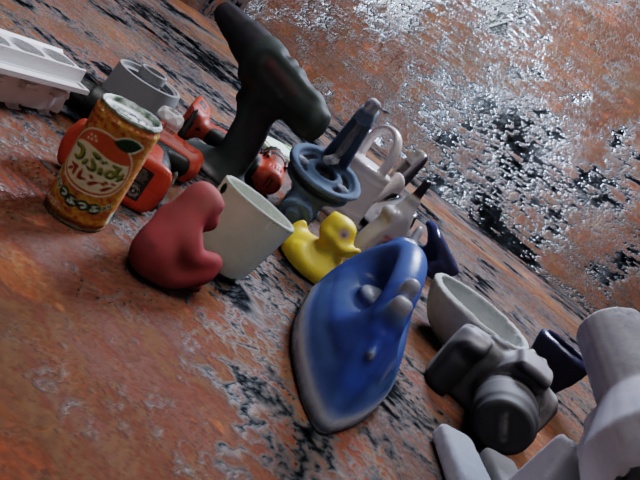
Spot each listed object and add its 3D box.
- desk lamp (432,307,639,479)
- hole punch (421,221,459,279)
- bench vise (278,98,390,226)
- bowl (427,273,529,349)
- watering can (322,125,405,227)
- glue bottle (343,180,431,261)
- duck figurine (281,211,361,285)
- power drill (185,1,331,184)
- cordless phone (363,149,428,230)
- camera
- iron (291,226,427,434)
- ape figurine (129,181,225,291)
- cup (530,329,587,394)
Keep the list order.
[{"bbox_3d":[0.205,0.164,0.444,0.118,0.213,0.203,32,16,-16],"label":"desk lamp"},{"bbox_3d":[0.233,0.026,1.141,0.101,0.091,0.108,33,16,-12],"label":"hole punch"},{"bbox_3d":[0.013,-0.129,0.872,0.122,0.219,0.207,31,16,-20],"label":"bench vise"},{"bbox_3d":[0.213,0.127,0.830,0.168,0.074,0.167,34,16,-10],"label":"bowl"},{"bbox_3d":[0.086,-0.125,1.067,0.100,0.194,0.173,44,17,26],"label":"watering can"},{"bbox_3d":[0.102,-0.017,0.823,0.078,0.173,0.037,23,20,-41],"label":"glue bottle"},{"bbox_3d":[0.007,0.003,0.725,0.104,0.086,0.078,44,17,26],"label":"duck figurine"},{"bbox_3d":[-0.107,-0.190,0.810,0.229,0.208,0.076,39,15,8],"label":"power drill"},{"bbox_3d":[0.163,-0.097,1.171,0.094,0.185,0.147,28,18,-29],"label":"cordless phone"},{"bbox_3d":[0.198,0.165,0.637,0.143,0.100,0.137,40,16,12],"label":"camera"},{"bbox_3d":[0.057,0.066,0.545,0.118,0.141,0.258,36,15,-2],"label":"iron"},{"bbox_3d":[-0.113,-0.008,0.484,0.076,0.092,0.077,17,24,-50],"label":"ape figurine"},{"bbox_3d":[0.360,0.200,0.897,0.091,0.095,0.118,44,17,26],"label":"cup"}]
